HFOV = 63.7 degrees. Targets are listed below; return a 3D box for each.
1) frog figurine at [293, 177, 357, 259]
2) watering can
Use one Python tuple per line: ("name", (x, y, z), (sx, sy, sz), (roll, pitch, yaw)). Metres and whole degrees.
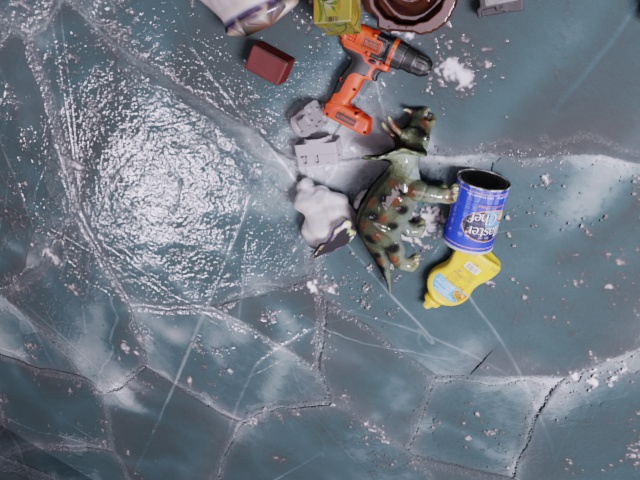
("frog figurine", (0.003, -0.057, 1.124), (0.162, 0.123, 0.134), (57, 134, 26))
("watering can", (-0.183, -0.482, 0.948), (0.345, 0.106, 0.221), (-16, 110, 24))
